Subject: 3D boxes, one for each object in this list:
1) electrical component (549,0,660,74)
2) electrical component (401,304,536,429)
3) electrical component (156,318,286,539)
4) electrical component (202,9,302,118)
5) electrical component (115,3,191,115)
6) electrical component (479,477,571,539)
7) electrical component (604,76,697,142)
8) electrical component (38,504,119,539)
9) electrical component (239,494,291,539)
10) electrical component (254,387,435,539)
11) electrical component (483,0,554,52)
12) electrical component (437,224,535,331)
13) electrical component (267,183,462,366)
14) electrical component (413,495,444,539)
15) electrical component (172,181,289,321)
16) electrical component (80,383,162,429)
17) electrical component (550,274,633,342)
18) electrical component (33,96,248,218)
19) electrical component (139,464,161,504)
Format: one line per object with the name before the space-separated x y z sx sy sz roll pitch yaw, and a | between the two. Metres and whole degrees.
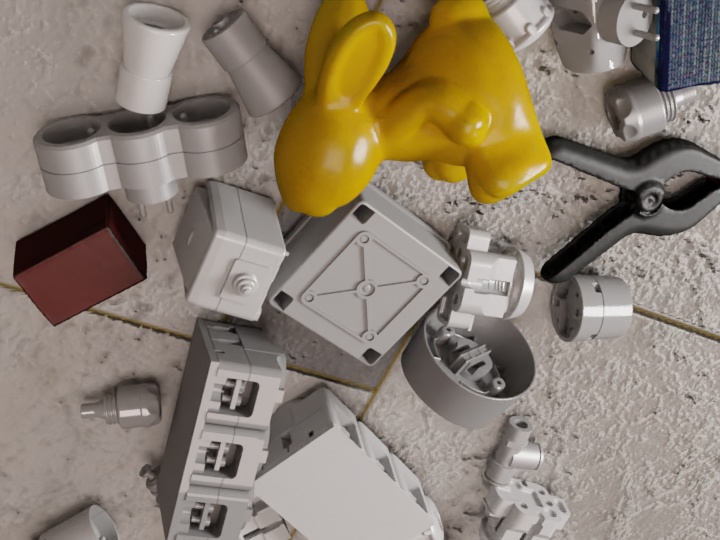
electrical component | 0.170 -0.173 0.729 0.043 0.079 0.077 -30 127 -27
electrical component | 0.084 0.075 0.852 0.099 0.099 0.064 25 119 -25
electrical component | -0.107 0.125 0.825 0.062 0.089 0.150 11 105 -19
electrical component | -0.074 -0.140 0.716 0.044 0.044 0.065 -33 118 9
electrical component | -0.139 -0.136 0.704 0.044 0.044 0.065 8 124 -17
electrical component | 0.144 0.231 0.984 0.078 0.058 0.057 18 113 -21
electrical component | 0.215 -0.122 0.789 0.062 0.043 0.043 -20 123 -1
electrical component | -0.249 0.236 0.907 0.081 0.043 0.043 -29 123 6
electrical component | -0.096 0.218 0.930 0.055 0.048 0.066 -25 124 -5
electrical component | -0.019 0.179 0.912 0.089 0.061 0.150 -36 122 10
electrical component | 0.098 -0.181 0.727 0.048 0.048 0.062 -39 112 12
electrical component | 0.098 0.008 0.834 0.057 0.058 0.078 8 102 -19
electrical component | 0.000 0.000 0.809 0.109 0.056 0.108 34 109 -28
electrical component | 0.042 0.234 0.972 0.062 0.048 0.048 -18 124 7
electrical component | -0.093 -0.012 0.756 0.061 0.096 0.061 17 116 -22
electrical component | -0.188 0.108 0.847 0.061 0.035 0.035 -5 122 -7
electrical component | 0.188 0.030 0.872 0.047 0.055 0.055 0 121 -17
electrical component | -0.145 -0.069 0.736 0.138 0.052 0.073 -10 123 -6
electrical component | -0.151 0.186 0.900 0.040 0.040 0.078 -41 121 13
